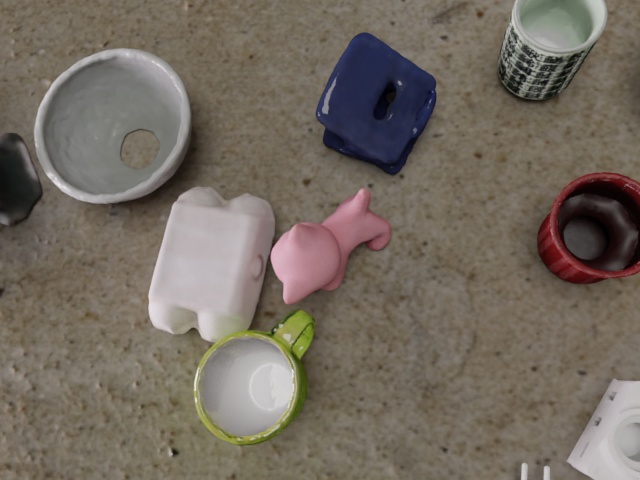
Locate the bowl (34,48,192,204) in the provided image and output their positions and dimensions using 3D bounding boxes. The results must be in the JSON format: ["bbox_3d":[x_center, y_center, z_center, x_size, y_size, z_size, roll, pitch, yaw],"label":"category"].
[{"bbox_3d":[-0.205,-0.111,0.608,0.167,0.075,0.167,-2,77,7],"label":"bowl"}]

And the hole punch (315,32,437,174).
[{"bbox_3d":[0.059,-0.136,0.570,0.101,0.091,0.109,25,82,12],"label":"hole punch"}]

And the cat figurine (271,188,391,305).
[{"bbox_3d":[0.005,0.002,0.532,0.128,0.118,0.067,-45,75,-4],"label":"cat figurine"}]

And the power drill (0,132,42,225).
[{"bbox_3d":[-0.376,-0.098,0.558,0.075,0.208,0.229,-29,75,1],"label":"power drill"}]

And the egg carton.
[{"bbox_3d":[-0.105,0.023,0.567,0.107,0.069,0.150,9,79,10],"label":"egg carton"}]
